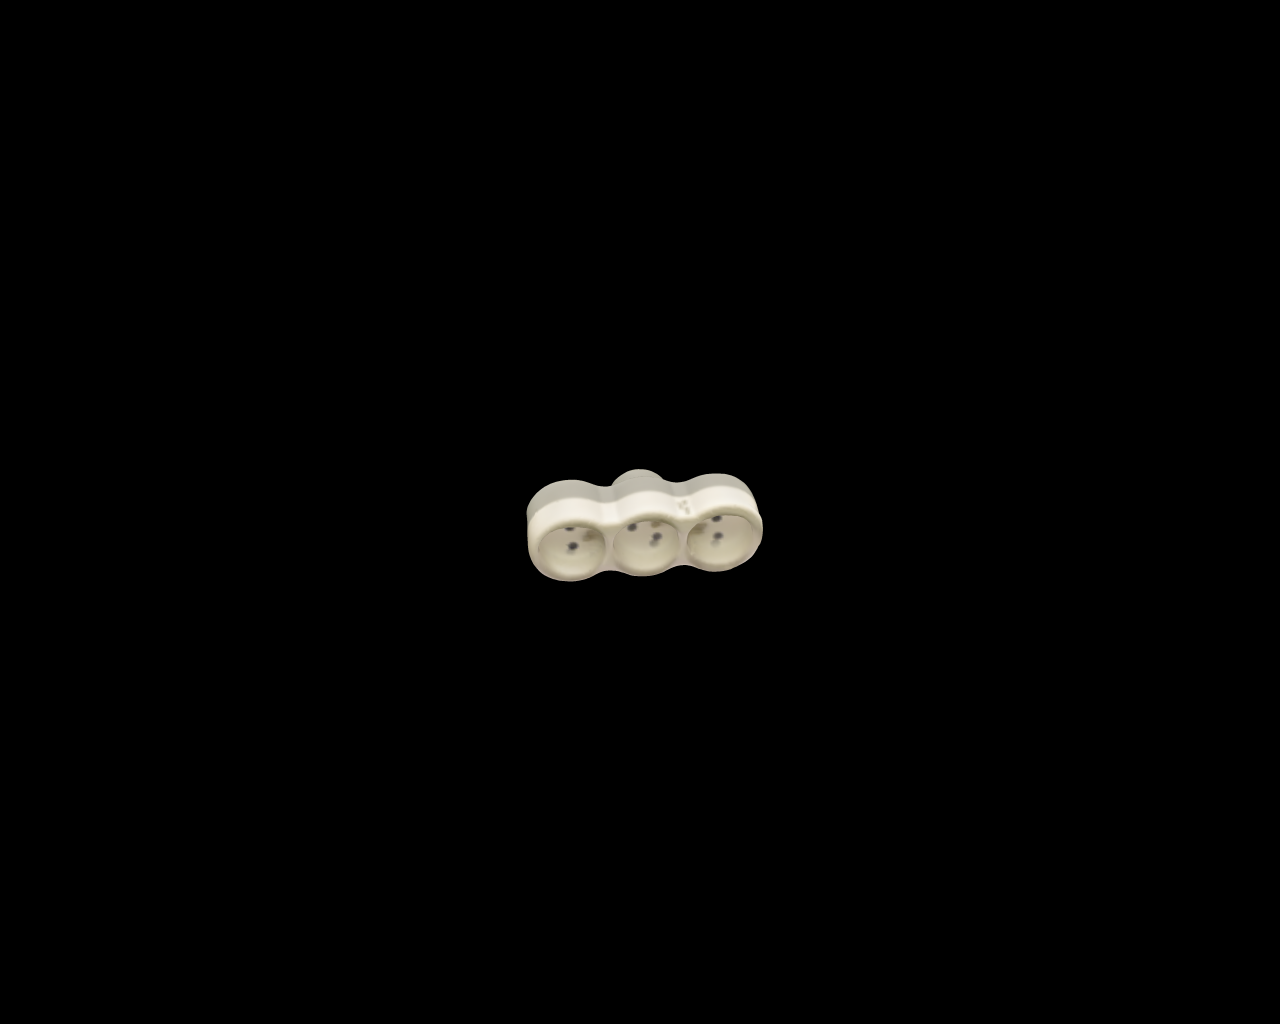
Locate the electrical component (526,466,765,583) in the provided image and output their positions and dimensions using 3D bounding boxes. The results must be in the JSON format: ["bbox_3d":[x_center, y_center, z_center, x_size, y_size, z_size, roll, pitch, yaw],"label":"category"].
[{"bbox_3d":[0.001,-0.003,0.650,0.138,0.052,0.074,-4,39,-4],"label":"electrical component"}]
